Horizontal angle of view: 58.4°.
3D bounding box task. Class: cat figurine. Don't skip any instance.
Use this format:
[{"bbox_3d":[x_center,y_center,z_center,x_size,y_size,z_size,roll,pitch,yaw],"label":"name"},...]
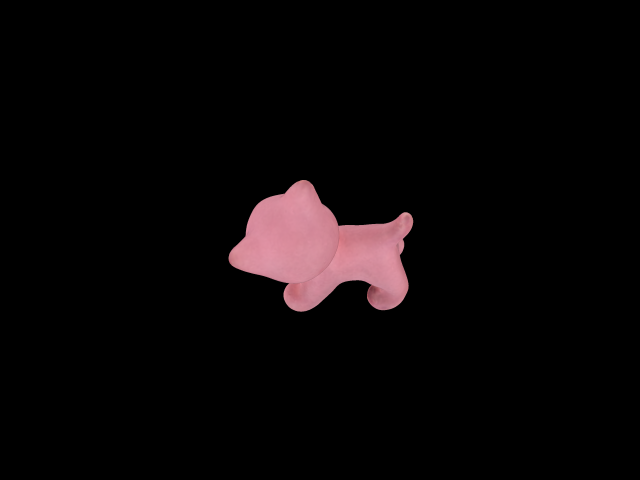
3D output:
[{"bbox_3d":[0.004,0.001,0.400,0.128,0.118,0.067,-5,62,-2],"label":"cat figurine"}]
